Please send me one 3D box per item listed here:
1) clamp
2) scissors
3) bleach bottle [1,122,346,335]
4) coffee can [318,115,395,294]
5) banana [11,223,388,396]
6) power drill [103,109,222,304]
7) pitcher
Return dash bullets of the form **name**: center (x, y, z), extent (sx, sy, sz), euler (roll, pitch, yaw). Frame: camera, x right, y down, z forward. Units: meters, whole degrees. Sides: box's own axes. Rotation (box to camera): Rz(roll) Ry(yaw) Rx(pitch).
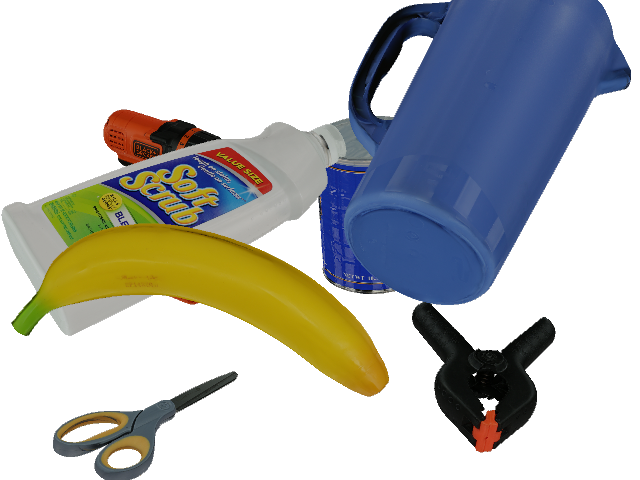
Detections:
- **clamp**: center (0.141, 0.104, 0.853), extent (0.120, 0.039, 0.171), euler (-2, 32, -1)
- **scissors**: center (-0.138, 0.166, 0.961), extent (0.201, 0.016, 0.096), euler (-11, 33, -34)
- **bleach bottle**: center (-0.096, -0.029, 0.786), extent (0.250, 0.103, 0.068), euler (-28, -27, -20)
- **coffee can**: center (0.049, -0.035, 1.017), extent (0.103, 0.140, 0.103), euler (-3, 29, 2)
- **banana**: center (-0.057, 0.030, 0.555), extent (0.198, 0.070, 0.037), euler (10, 12, 3)
- **power drill**: center (-0.140, -0.031, 1.095), extent (0.185, 0.188, 0.057), euler (21, 33, 27)
- **pitcher**: center (0.102, -0.079, 0.762), extent (0.145, 0.242, 0.149), euler (46, -36, -22)
